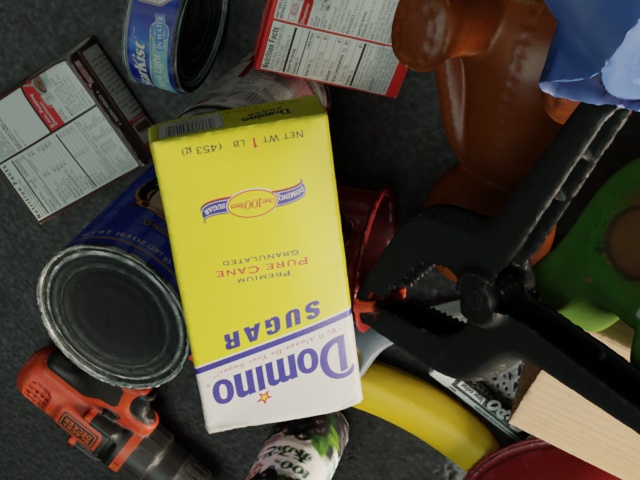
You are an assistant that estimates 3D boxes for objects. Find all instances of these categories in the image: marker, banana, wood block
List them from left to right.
[{"bbox_3d":[0.055,0.122,0.751,0.198,0.037,0.070,31,124,3],"label":"banana"},{"bbox_3d":[0.127,0.122,0.732,0.121,0.020,0.020,39,126,-3],"label":"marker"},{"bbox_3d":[0.230,0.100,0.634,0.206,0.090,0.091,26,125,6],"label":"wood block"}]

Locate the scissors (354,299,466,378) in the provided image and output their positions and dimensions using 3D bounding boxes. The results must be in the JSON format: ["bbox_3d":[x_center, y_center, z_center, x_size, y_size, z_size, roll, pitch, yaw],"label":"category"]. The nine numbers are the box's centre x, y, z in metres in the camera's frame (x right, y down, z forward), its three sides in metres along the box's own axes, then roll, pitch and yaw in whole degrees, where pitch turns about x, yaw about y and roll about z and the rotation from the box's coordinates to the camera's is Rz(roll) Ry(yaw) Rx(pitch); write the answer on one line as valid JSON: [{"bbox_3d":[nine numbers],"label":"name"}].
[{"bbox_3d":[0.046,0.041,0.715,0.202,0.016,0.096,-32,79,16],"label":"scissors"}]

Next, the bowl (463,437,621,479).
[{"bbox_3d":[0.170,0.206,0.723,0.162,0.055,0.162,5,127,7],"label":"bowl"}]

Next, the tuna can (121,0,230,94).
[{"bbox_3d":[-0.083,-0.130,0.628,0.034,0.086,0.086,17,124,10],"label":"tuna can"}]

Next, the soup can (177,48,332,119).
[{"bbox_3d":[-0.041,-0.068,0.637,0.068,0.102,0.068,10,122,16],"label":"soup can"}]

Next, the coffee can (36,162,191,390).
[{"bbox_3d":[-0.100,0.014,0.686,0.103,0.140,0.103,10,122,16],"label":"coffee can"}]

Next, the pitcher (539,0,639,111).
[{"bbox_3d":[0.121,-0.188,0.436,0.243,0.149,0.145,61,151,21],"label":"pitcher"}]

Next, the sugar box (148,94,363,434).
[{"bbox_3d":[-0.032,0.016,0.582,0.093,0.048,0.176,-10,112,-4],"label":"sugar box"}]

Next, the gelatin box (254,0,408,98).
[{"bbox_3d":[0.012,-0.124,0.603,0.089,0.030,0.073,11,138,-9],"label":"gelatin box"}]

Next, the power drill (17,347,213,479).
[{"bbox_3d":[-0.127,0.111,0.806,0.184,0.057,0.188,37,126,-1],"label":"power drill"}]

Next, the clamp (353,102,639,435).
[{"bbox_3d":[0.090,0.015,0.529,0.210,0.036,0.164,1,105,51],"label":"clamp"}]

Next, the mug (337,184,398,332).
[{"bbox_3d":[-0.004,0.001,0.658,0.081,0.093,0.117,11,166,15],"label":"mug"}]

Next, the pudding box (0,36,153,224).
[{"bbox_3d":[-0.175,-0.072,0.729,0.114,0.039,0.090,-23,109,33],"label":"pudding box"}]
